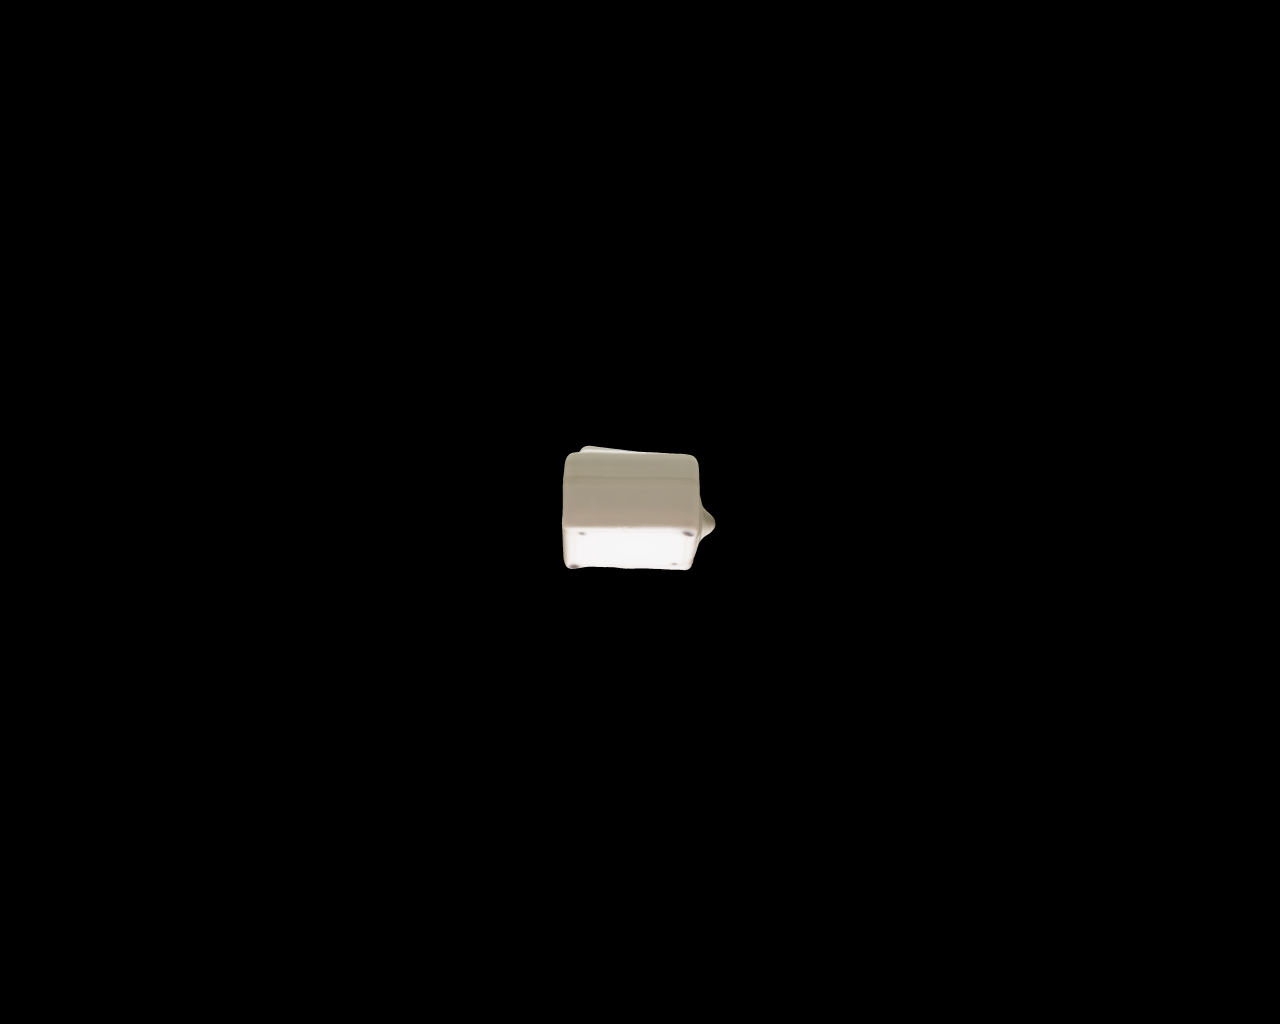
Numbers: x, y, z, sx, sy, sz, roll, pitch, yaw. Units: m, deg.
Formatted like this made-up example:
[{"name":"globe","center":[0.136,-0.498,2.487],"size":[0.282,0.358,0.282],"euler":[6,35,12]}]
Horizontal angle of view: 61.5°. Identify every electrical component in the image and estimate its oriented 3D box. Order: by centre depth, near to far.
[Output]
[{"name":"electrical component","center":[0.001,-0.003,0.650],"size":[0.096,0.061,0.061],"euler":[1,-28,-2]}]
